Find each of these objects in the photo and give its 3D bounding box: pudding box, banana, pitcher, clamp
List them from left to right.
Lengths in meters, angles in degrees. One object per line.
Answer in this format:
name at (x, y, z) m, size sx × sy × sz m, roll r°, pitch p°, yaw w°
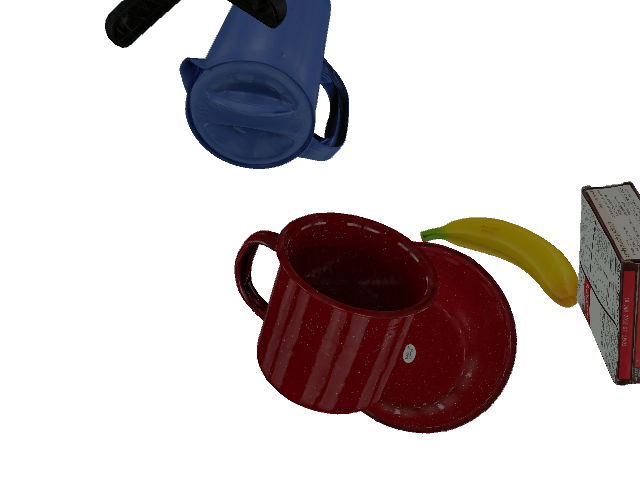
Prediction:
clamp at (-0.077, -0.191, 0.755) m, size 0.120 × 0.039 × 0.171 m, roll 3°, pitch 45°, yaw 4°
pitcher at (-0.047, -0.193, 1.155) m, size 0.145 × 0.149 × 0.242 m, roll -5°, pitch 40°, yaw 15°
banana at (0.188, 0.015, 1.040) m, size 0.069 × 0.037 × 0.198 m, roll -38°, pitch 37°, yaw -22°
pudding box at (0.195, 0.025, 0.685) m, size 0.039 × 0.090 × 0.113 m, roll -4°, pitch 27°, yaw 0°

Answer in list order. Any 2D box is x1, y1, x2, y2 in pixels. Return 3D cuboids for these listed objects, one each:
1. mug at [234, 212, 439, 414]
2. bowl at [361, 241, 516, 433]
mug at (0.000, 0.038, 0.608) m, size 0.117 × 0.082 × 0.093 m, roll 27°, pitch 34°, yaw 15°
bowl at (0.074, 0.084, 0.857) m, size 0.162 × 0.162 × 0.055 m, roll 0°, pitch 7°, yaw 15°
